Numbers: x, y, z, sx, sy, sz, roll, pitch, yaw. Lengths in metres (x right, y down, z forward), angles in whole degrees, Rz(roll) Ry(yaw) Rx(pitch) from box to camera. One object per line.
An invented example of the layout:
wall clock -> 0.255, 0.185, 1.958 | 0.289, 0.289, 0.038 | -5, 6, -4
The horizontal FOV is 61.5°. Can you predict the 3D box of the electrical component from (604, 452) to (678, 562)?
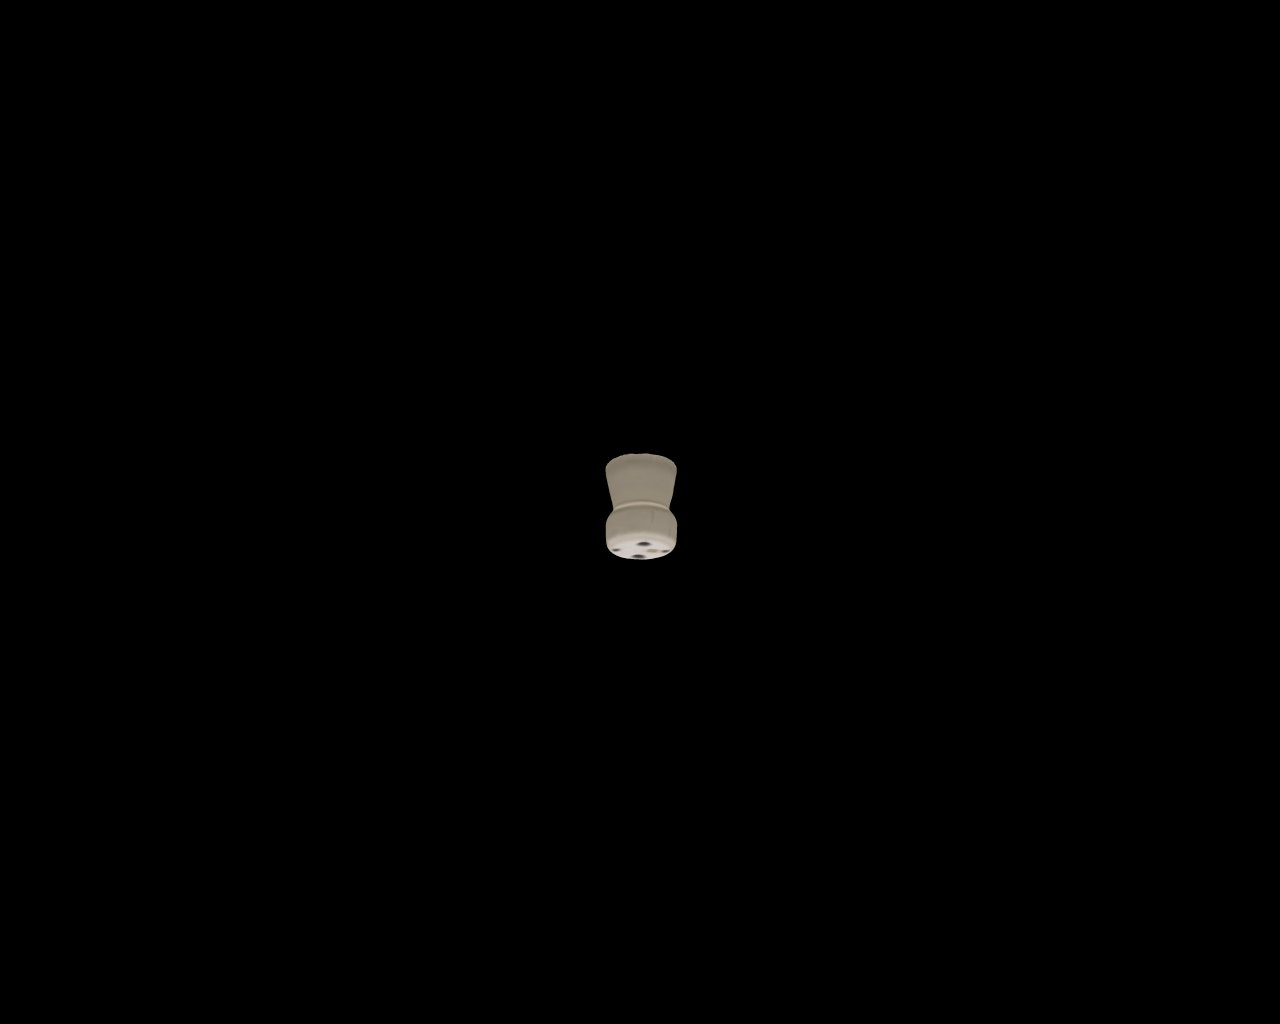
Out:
electrical component -> 0.001, -0.003, 0.650 | 0.045, 0.055, 0.044 | 0, -22, 0
